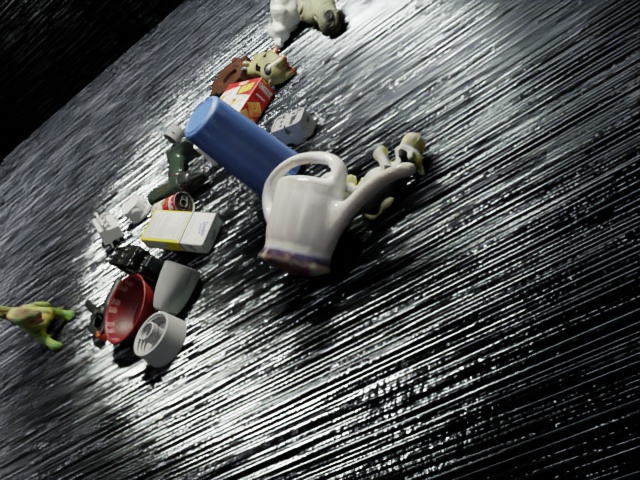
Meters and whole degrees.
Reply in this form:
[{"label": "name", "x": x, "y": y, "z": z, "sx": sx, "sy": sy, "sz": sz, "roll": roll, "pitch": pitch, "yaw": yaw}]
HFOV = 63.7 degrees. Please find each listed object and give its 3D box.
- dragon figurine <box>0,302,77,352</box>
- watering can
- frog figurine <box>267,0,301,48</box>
[{"label": "dragon figurine", "x": -0.816, "y": 0.193, "z": 1.384, "sx": 0.410, "sy": 0.239, "sz": 0.124, "roll": 1, "pitch": 63, "yaw": 42}, {"label": "watering can", "x": 0.003, "y": -0.045, "z": 0.886, "sx": 0.348, "sy": 0.103, "sz": 0.225, "roll": 8, "pitch": 85, "yaw": 47}, {"label": "frog figurine", "x": -0.111, "y": -0.691, "z": 1.620, "sx": 0.122, "sy": 0.137, "sz": 0.160, "roll": 0, "pitch": 83, "yaw": 11}]
